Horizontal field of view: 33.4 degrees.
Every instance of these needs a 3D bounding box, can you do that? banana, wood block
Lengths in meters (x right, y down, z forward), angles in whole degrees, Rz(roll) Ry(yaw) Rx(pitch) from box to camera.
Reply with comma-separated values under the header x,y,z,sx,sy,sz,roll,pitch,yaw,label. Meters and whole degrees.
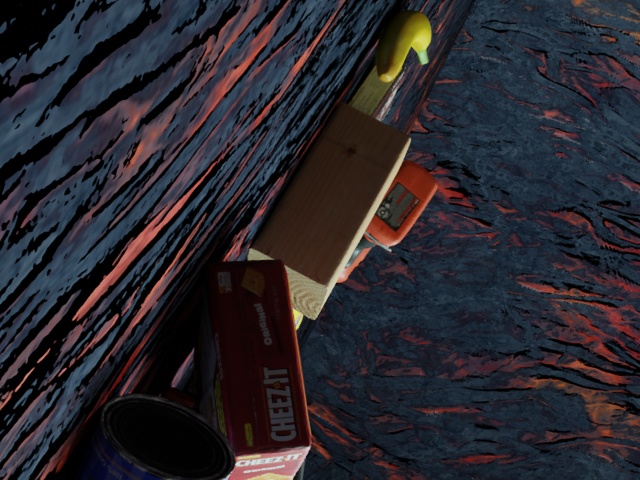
x,y,z,sx,sy,sz,roll,pitch,yaw,label
0.099,-0.227,1.220,0.197,0.037,0.069,-37,114,-65,banana
0.008,-0.032,1.138,0.206,0.091,0.090,-60,175,-27,wood block

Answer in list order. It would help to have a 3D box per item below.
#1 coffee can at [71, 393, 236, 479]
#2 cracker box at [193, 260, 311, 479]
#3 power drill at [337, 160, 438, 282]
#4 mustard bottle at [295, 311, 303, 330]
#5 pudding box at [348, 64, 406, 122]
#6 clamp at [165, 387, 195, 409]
x,y,z,sx,sy,sz,roll,pitch,yaw,label
-0.135,0.197,0.767,0.140,0.103,0.102,-64,176,17,coffee can
-0.063,0.134,0.931,0.214,0.072,0.164,111,-28,-62,cracker box
0.080,-0.037,1.322,0.184,0.057,0.188,-54,-176,-18,power drill
-0.047,0.087,1.478,0.096,0.058,0.192,-63,177,-27,mustard bottle
0.055,-0.153,1.279,0.113,0.039,0.090,-59,175,-28,pudding box
-0.151,0.195,1.038,0.120,0.039,0.172,-80,-166,-56,clamp
